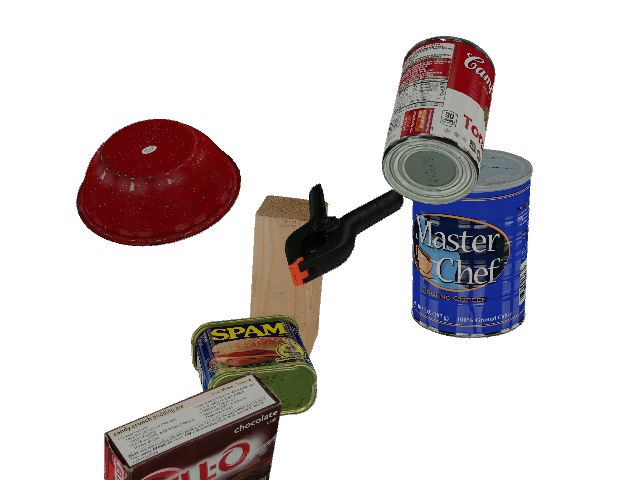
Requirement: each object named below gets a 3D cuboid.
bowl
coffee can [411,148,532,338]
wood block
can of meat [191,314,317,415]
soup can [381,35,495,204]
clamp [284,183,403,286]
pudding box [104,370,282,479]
[{"bbox_3d":[-0.159,-0.068,1.022,0.162,0.055,0.162,-4,43,3],"label":"bowl"},{"bbox_3d":[0.131,0.000,0.937,0.103,0.140,0.103,-2,22,0],"label":"coffee can"},{"bbox_3d":[-0.046,0.051,1.501,0.090,0.206,0.090,7,22,6],"label":"wood block"},{"bbox_3d":[-0.059,0.114,0.952,0.102,0.057,0.084,-5,27,-13],"label":"can of meat"},{"bbox_3d":[0.083,-0.084,0.747,0.068,0.102,0.068,9,-38,7],"label":"soup can"},{"bbox_3d":[0.021,-0.012,1.203,0.120,0.039,0.171,-5,37,27],"label":"clamp"},{"bbox_3d":[-0.083,0.142,0.688,0.113,0.090,0.039,-22,50,-32],"label":"pudding box"}]
